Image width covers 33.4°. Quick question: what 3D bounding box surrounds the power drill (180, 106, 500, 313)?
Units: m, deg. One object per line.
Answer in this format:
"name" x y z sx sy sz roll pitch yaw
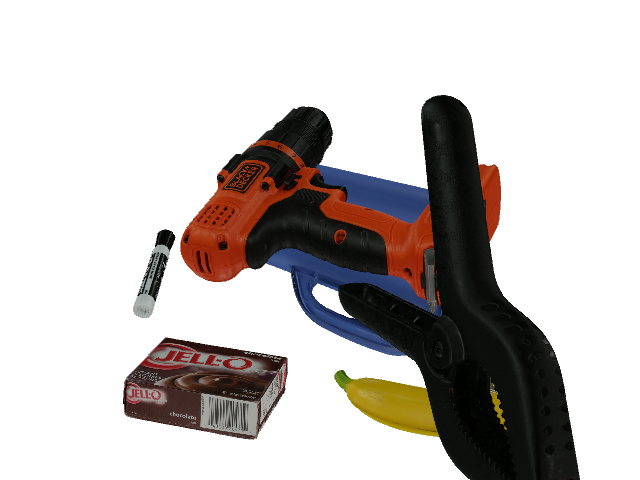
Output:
"power drill" 0.022 -0.027 0.723 0.188 0.057 0.184 9 42 24

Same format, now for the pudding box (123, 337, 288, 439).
"pudding box" -0.092 0.118 0.869 0.113 0.039 0.090 10 20 10

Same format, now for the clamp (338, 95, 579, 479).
"clamp" 0.074 0.042 0.533 0.036 0.165 0.210 -6 45 -25

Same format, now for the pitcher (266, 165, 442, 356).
"pitcher" 0.032 0.004 1.051 0.243 0.145 0.149 17 22 20

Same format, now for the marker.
"marker" -0.165 0.030 1.070 0.020 0.020 0.121 0 39 6

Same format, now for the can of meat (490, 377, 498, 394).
"can of meat" 0.197 0.172 1.077 0.058 0.084 0.101 13 22 34

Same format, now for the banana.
"banana" 0.108 0.135 0.884 0.198 0.037 0.069 8 31 3
